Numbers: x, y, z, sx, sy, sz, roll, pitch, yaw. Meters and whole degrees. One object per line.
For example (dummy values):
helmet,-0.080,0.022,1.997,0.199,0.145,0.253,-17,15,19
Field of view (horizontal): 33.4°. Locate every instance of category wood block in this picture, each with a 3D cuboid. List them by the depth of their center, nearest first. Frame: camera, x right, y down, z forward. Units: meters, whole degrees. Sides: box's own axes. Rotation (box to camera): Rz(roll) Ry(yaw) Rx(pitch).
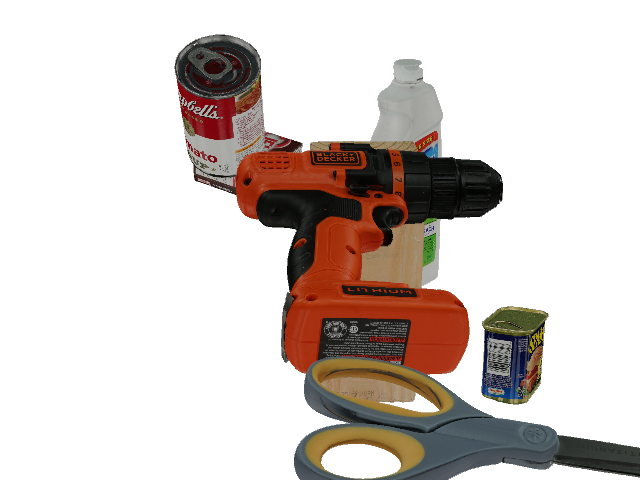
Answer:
wood block,0.037,0.028,0.906,0.090,0.206,0.091,-1,27,-2

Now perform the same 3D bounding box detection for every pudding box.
pudding box,-0.087,-0.096,1.294,0.090,0.039,0.113,19,37,23

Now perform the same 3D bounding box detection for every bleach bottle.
bleach bottle,0.085,-0.070,1.160,0.102,0.251,0.068,-17,29,-33

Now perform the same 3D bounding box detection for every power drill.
power drill,0.040,0.004,0.675,0.184,0.057,0.187,-1,35,-5

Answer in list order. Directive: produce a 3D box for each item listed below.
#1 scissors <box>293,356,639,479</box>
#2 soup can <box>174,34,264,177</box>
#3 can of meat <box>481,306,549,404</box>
scissors,0.077,0.095,0.449,0.202,0.016,0.096,16,34,23
soup can,-0.080,-0.108,0.873,0.068,0.068,0.102,0,-35,-1
can of meat,0.214,0.126,1.181,0.058,0.084,0.102,7,12,24
